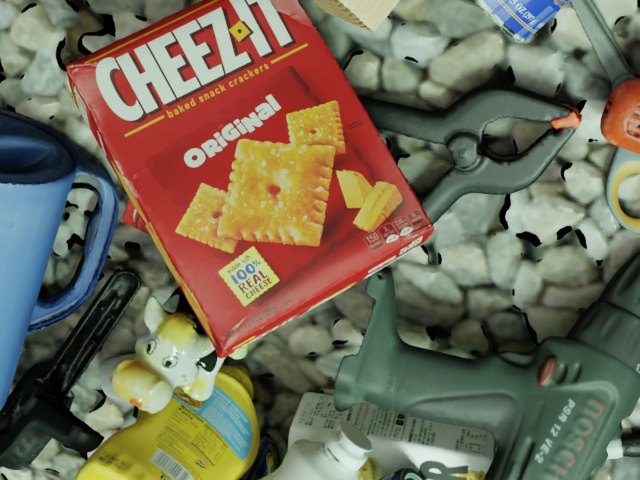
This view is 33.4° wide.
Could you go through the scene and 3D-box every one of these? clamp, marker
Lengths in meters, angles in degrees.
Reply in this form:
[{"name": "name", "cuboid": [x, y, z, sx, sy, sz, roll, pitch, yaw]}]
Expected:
[{"name": "clamp", "cuboid": [0.096, -0.072, 0.760, 0.172, 0.039, 0.120, -25, 104, 20]}, {"name": "marker", "cuboid": [0.200, 0.162, 0.826, 0.121, 0.020, 0.020, -7, 107, 15]}, {"name": "clamp", "cuboid": [-0.218, 0.135, 0.854, 0.036, 0.164, 0.210, 33, 124, -26]}]

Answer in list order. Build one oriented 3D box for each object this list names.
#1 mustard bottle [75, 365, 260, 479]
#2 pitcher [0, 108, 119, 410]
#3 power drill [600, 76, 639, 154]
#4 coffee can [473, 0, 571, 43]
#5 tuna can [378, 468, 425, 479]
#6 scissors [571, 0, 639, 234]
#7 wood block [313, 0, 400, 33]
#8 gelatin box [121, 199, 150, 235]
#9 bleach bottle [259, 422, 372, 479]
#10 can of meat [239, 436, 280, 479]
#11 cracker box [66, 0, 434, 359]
[{"name": "mustard bottle", "cuboid": [-0.096, 0.148, 0.795, 0.096, 0.191, 0.058, 40, 122, -1]}, {"name": "pitcher", "cuboid": [-0.268, 0.026, 0.836, 0.149, 0.144, 0.243, 27, 116, 16]}, {"name": "power drill", "cuboid": [0.296, -0.118, 0.681, 0.184, 0.057, 0.188, 19, 106, 1]}, {"name": "coffee can", "cuboid": [0.148, -0.208, 0.666, 0.140, 0.102, 0.103, -40, 96, 21]}, {"name": "tuna can", "cuboid": [0.065, 0.208, 0.763, 0.034, 0.086, 0.086, -30, 100, 17]}, {"name": "scissors", "cuboid": [0.203, -0.086, 0.741, 0.201, 0.016, 0.096, 44, 108, -5]}, {"name": "wood block", "cuboid": [0.052, -0.238, 0.635, 0.090, 0.090, 0.206, 37, 94, -28]}, {"name": "gelatin box", "cuboid": [-0.104, -0.038, 0.820, 0.073, 0.030, 0.089, 27, 112, 3]}, {"name": "bleach bottle", "cuboid": [-0.051, 0.228, 0.782, 0.068, 0.103, 0.251, 23, 111, -40]}, {"name": "can of meat", "cuboid": [-0.066, 0.219, 0.870, 0.057, 0.084, 0.102, 4, 109, 11]}, {"name": "cracker box", "cuboid": [-0.047, -0.053, 0.716, 0.164, 0.072, 0.214, -29, 84, -13]}]
